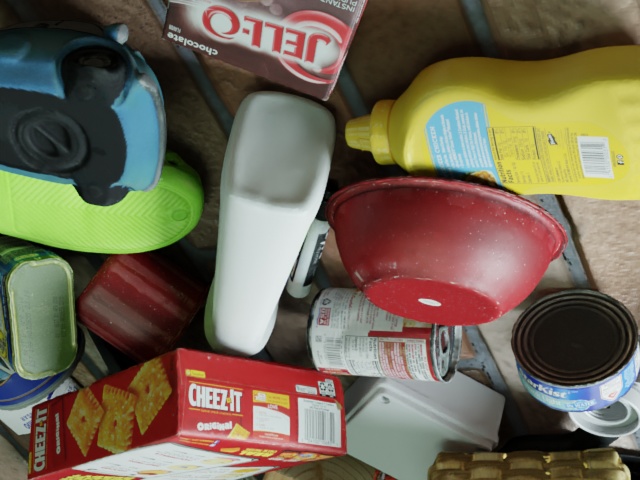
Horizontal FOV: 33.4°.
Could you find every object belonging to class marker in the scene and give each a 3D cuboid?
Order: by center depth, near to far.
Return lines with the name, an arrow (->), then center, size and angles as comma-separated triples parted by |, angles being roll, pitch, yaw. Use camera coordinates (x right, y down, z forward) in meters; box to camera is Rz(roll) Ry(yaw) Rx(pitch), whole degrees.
marker -> -0.005, 0.001, 0.791 | 0.020, 0.020, 0.121 | 21, 139, 2

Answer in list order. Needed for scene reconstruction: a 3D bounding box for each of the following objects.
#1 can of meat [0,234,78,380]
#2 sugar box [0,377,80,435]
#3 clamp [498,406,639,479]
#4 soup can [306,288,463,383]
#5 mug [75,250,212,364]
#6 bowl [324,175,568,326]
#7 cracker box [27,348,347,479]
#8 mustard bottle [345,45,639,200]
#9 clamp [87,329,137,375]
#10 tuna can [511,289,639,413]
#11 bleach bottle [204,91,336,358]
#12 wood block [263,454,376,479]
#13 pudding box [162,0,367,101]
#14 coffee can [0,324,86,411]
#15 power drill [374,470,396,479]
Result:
can of meat -> -0.231, 0.049, 0.833 | 0.084, 0.057, 0.102 | 24, 120, 51
sugar box -> -0.318, 0.121, 1.043 | 0.094, 0.048, 0.176 | -14, 131, 35
clamp -> 0.206, 0.174, 0.866 | 0.172, 0.039, 0.120 | -15, 130, 33
soup can -> 0.049, 0.071, 0.805 | 0.102, 0.068, 0.068 | 1, 135, 24
mug -> -0.147, 0.049, 0.866 | 0.081, 0.093, 0.117 | 36, 172, -8
bowl -> 0.078, 0.016, 0.701 | 0.162, 0.055, 0.162 | 10, 160, 4
cracker box -> -0.110, 0.149, 0.855 | 0.163, 0.072, 0.214 | 15, 153, -40
mustard bottle -> 0.106, -0.066, 0.639 | 0.192, 0.058, 0.096 | 1, 141, 24
clamp -> -0.169, 0.141, 1.002 | 0.164, 0.036, 0.210 | 33, 141, -13
tuna can -> 0.178, 0.077, 0.740 | 0.086, 0.086, 0.033 | 2, 137, 23
bleach bottle -> -0.048, 0.010, 0.776 | 0.068, 0.102, 0.251 | 13, 146, -4
wood block -> -0.013, 0.239, 0.997 | 0.090, 0.090, 0.206 | 21, 140, 2
pudding box -> -0.032, -0.142, 0.634 | 0.113, 0.039, 0.090 | 22, 139, 0
coffee can -> -0.284, 0.064, 0.922 | 0.103, 0.102, 0.140 | -7, 131, 30
power drill -> 0.137, 0.277, 0.995 | 0.188, 0.057, 0.184 | 6, 144, 17
